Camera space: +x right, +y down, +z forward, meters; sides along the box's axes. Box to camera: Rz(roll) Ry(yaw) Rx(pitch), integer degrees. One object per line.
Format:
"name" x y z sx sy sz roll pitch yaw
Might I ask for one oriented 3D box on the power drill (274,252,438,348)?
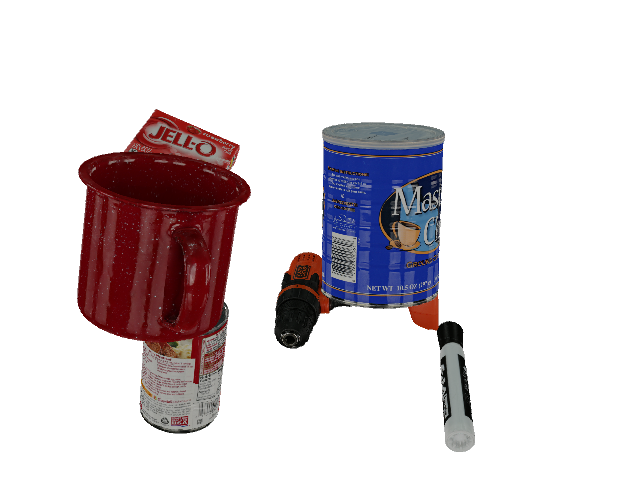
"power drill" 0.043 0.068 1.238 0.188 0.057 0.184 1 27 6

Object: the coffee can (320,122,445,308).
"coffee can" 0.052 -0.024 0.908 0.103 0.140 0.103 1 14 0

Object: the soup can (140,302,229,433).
"soup can" -0.112 0.098 0.874 0.068 0.102 0.068 6 29 -4

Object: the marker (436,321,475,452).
"marker" 0.091 0.094 0.721 0.020 0.020 0.121 0 32 3

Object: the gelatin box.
"gelatin box" -0.129 -0.075 0.981 0.089 0.030 0.073 24 46 3

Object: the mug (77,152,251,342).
"mug" -0.084 0.008 0.579 0.093 0.081 0.117 -1 23 -29
